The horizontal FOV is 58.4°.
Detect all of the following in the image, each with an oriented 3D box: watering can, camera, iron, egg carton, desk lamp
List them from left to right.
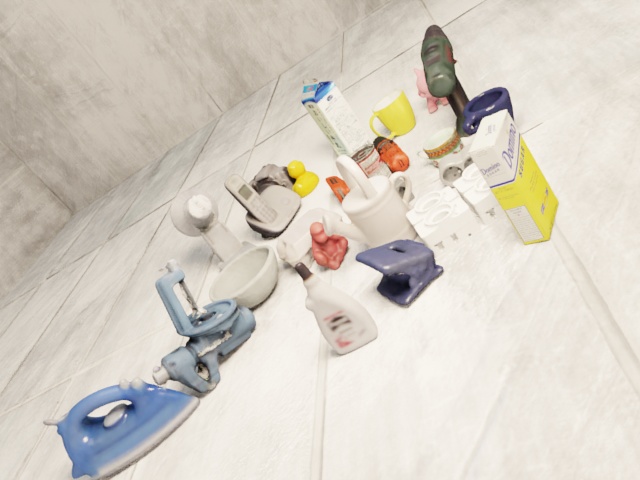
[{"bbox_3d":[-0.359,0.312,1.026,0.258,0.142,0.118,-34,25,9],"label":"iron"},{"bbox_3d":[-0.261,-0.029,1.398,0.118,0.214,0.202,-45,26,-15],"label":"desk lamp"},{"bbox_3d":[-0.149,-0.134,1.565,0.142,0.101,0.137,-21,30,32],"label":"camera"},{"bbox_3d":[-0.021,-0.005,1.209,0.150,0.069,0.107,-44,25,-13],"label":"egg carton"},{"bbox_3d":[0.084,-0.066,1.026,0.173,0.194,0.100,-49,27,-22],"label":"watering can"}]

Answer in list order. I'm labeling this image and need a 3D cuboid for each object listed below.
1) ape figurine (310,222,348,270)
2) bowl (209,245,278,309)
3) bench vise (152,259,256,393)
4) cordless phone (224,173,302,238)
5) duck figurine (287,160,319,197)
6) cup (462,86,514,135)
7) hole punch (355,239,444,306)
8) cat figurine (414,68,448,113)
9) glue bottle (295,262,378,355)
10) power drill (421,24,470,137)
[{"bbox_3d":[0.010,0.004,1.126,0.078,0.092,0.076,-38,25,-1],"label":"ape figurine"},{"bbox_3d":[-0.147,0.092,1.204,0.167,0.075,0.167,-30,26,17],"label":"bowl"},{"bbox_3d":[-0.233,0.156,1.035,0.121,0.220,0.207,-16,32,38],"label":"bench vise"},{"bbox_3d":[-0.143,-0.108,1.411,0.093,0.185,0.148,-14,34,41],"label":"cordless phone"},{"bbox_3d":[-0.054,-0.169,1.518,0.077,0.086,0.104,-24,28,26],"label":"duck figurine"},{"bbox_3d":[0.325,-0.221,1.090,0.118,0.095,0.091,-47,26,-19],"label":"cup"},{"bbox_3d":[0.125,0.035,0.921,0.101,0.091,0.108,-43,25,-12],"label":"hole punch"},{"bbox_3d":[0.272,-0.385,1.418,0.067,0.118,0.128,-27,27,22],"label":"cat figurine"},{"bbox_3d":[0.014,0.097,0.863,0.078,0.173,0.037,-32,26,13],"label":"glue bottle"},{"bbox_3d":[0.277,-0.333,1.211,0.075,0.209,0.229,-24,28,26],"label":"power drill"}]
